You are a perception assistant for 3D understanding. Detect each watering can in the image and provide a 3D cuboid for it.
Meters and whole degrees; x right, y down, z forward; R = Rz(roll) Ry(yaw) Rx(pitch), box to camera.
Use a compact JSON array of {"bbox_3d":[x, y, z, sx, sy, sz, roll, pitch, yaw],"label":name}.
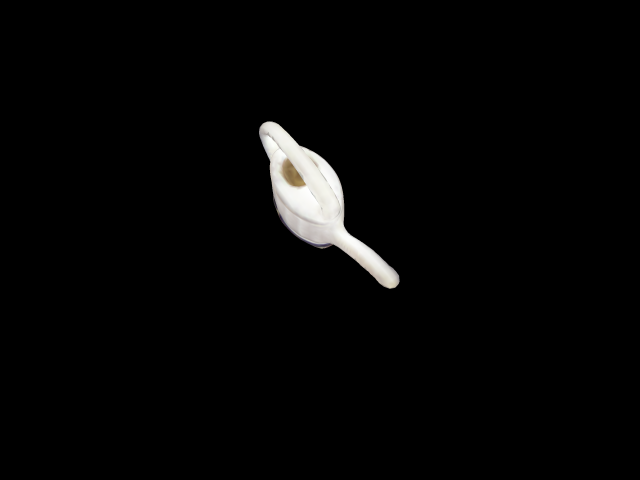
[{"bbox_3d":[0.003,-0.043,0.850,0.104,0.351,0.221,-33,-15,-10],"label":"watering can"}]
